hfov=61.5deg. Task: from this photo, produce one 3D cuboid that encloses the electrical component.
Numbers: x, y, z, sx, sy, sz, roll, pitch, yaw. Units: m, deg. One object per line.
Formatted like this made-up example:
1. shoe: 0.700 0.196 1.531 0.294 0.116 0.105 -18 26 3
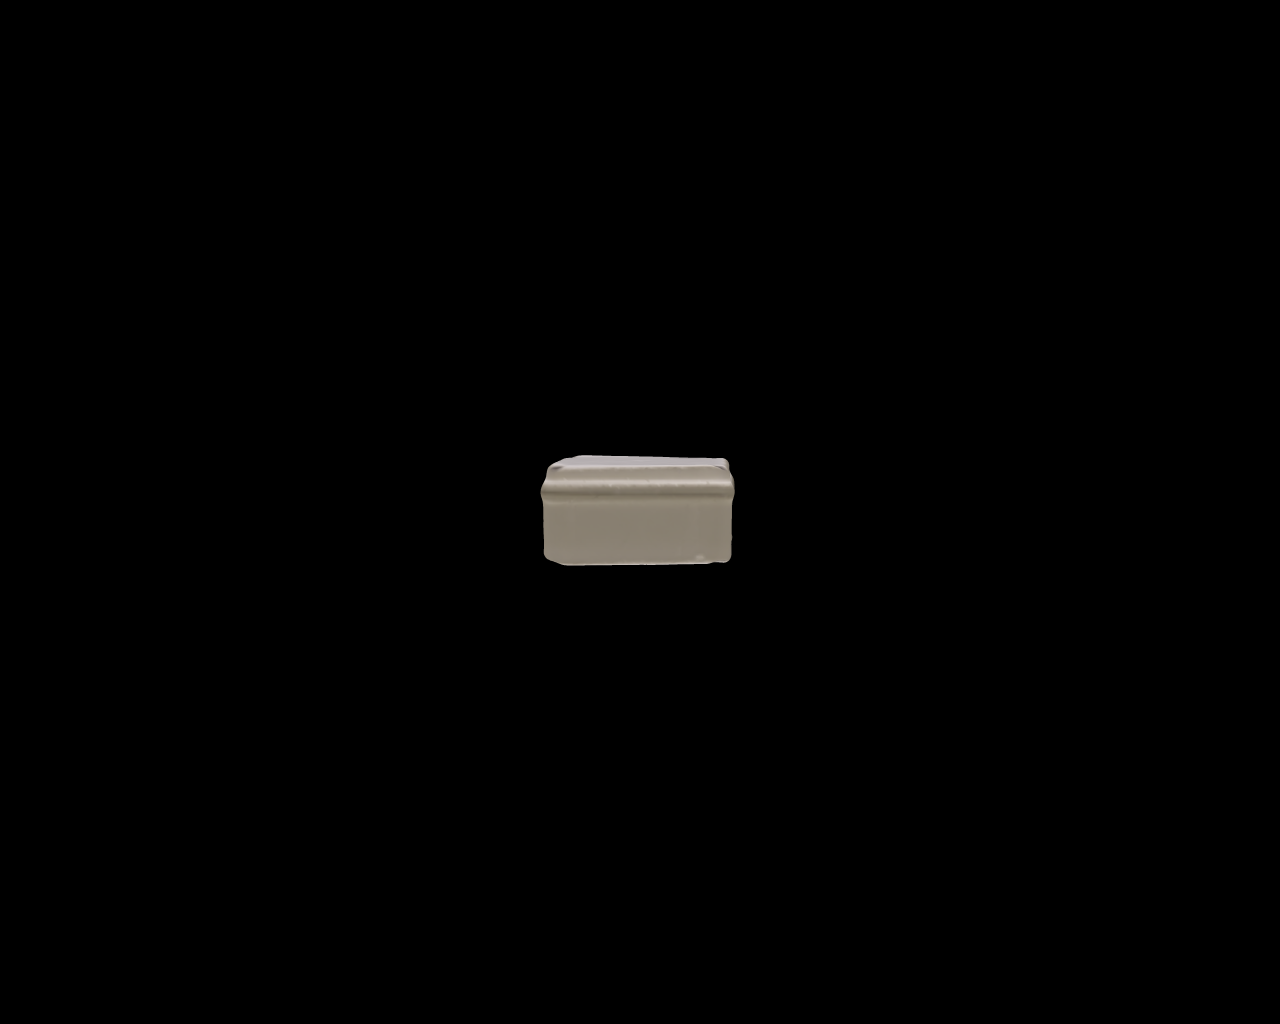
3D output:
1. electrical component: 0.001 -0.003 0.650 0.113 0.057 0.078 1 8 5
